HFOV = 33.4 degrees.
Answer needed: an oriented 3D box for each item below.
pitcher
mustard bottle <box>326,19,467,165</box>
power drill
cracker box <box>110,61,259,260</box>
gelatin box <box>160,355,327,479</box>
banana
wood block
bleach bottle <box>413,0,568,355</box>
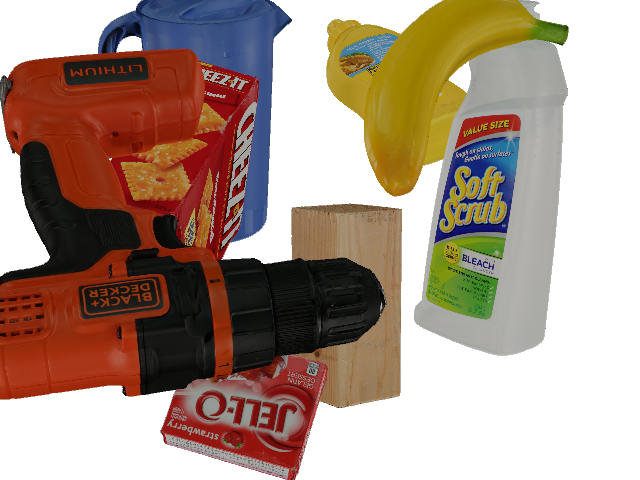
[{"bbox_3d":[-0.120,-0.122,1.066,0.149,0.243,0.144,14,30,24],"label":"pitcher"},{"bbox_3d":[0.060,-0.150,0.998,0.096,0.058,0.192,-22,52,-20],"label":"mustard bottle"},{"bbox_3d":[-0.077,-0.014,0.511,0.184,0.188,0.057,-6,-42,-14],"label":"power drill"},{"bbox_3d":[-0.113,-0.018,0.823,0.072,0.164,0.213,16,37,5],"label":"cracker box"},{"bbox_3d":[-0.047,0.104,0.677,0.089,0.073,0.030,15,-27,5],"label":"gelatin box"},{"bbox_3d":[0.070,-0.096,0.595,0.070,0.037,0.197,29,50,22],"label":"banana"},{"bbox_3d":[0.028,0.067,1.166,0.090,0.206,0.091,-5,9,-37],"label":"wood block"},{"bbox_3d":[0.127,-0.048,0.783,0.067,0.251,0.103,-12,22,-40],"label":"bleach bottle"}]
